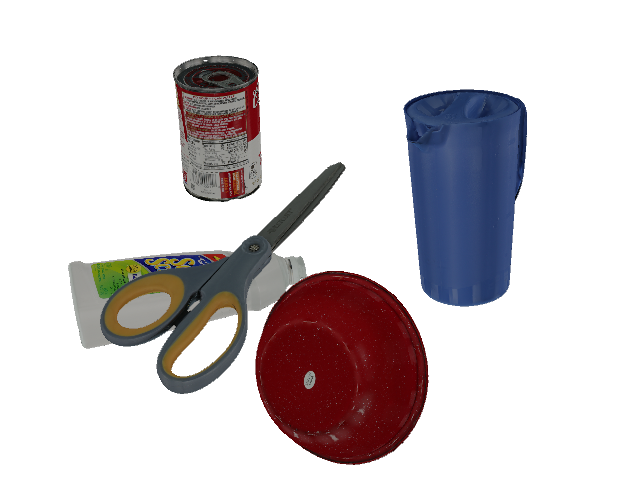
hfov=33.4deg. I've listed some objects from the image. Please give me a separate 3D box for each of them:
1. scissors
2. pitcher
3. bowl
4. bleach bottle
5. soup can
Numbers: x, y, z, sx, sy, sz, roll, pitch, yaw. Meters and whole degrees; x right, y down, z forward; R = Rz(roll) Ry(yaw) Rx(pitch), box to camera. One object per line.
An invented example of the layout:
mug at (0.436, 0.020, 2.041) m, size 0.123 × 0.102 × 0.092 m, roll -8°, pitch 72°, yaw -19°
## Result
scissors at (-0.061, 0.009, 0.652) m, size 0.096 × 0.016 × 0.201 m, roll 12°, pitch 47°, yaw 15°
pitcher at (0.178, -0.053, 1.268) m, size 0.149 × 0.243 × 0.145 m, roll -3°, pitch 24°, yaw 4°
bowl at (0.003, 0.107, 0.864) m, size 0.162 × 0.162 × 0.055 m, roll 0°, pitch 3°, yaw 31°
bleach bottle at (-0.142, 0.049, 1.165) m, size 0.250 × 0.068 × 0.103 m, roll -11°, pitch 37°, yaw -12°
soup can at (-0.083, -0.091, 0.872) m, size 0.068 × 0.102 × 0.068 m, roll -1°, pitch 32°, yaw 0°
